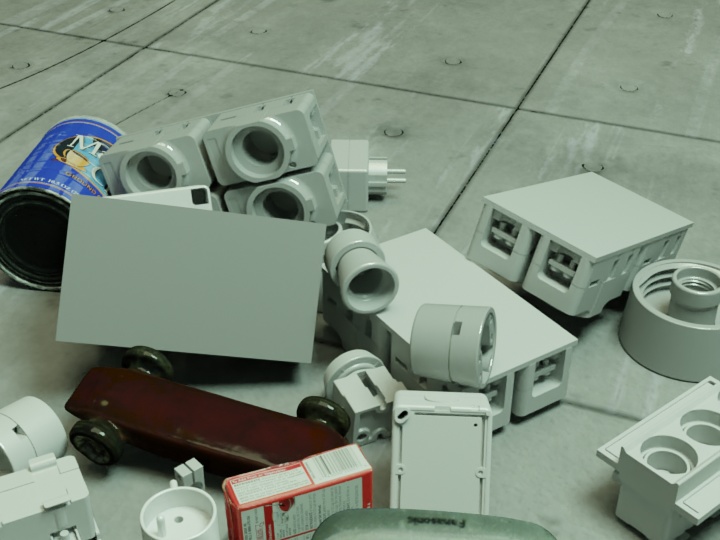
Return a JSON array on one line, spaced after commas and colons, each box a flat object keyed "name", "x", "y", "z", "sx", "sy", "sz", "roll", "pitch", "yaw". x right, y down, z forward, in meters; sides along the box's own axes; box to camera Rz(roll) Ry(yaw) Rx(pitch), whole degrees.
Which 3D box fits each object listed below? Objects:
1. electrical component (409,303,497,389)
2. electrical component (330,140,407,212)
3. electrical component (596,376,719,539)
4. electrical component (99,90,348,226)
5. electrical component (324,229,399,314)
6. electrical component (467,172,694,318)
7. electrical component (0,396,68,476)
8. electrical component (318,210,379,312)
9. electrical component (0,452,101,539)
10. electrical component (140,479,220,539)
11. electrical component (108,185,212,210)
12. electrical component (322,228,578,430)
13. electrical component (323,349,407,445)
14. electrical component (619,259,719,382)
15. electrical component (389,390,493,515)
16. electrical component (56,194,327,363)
[{"name": "electrical component", "x": 0.063, "y": 0.049, "z": 0.722, "sx": 0.047, "sy": 0.055, "sz": 0.055, "roll": 6, "pitch": 33, "yaw": 19}, {"name": "electrical component", "x": 0.008, "y": -0.093, "z": 1.061, "sx": 0.077, "sy": 0.047, "sz": 0.065, "roll": 1, "pitch": 34, "yaw": 1}, {"name": "electrical component", "x": 0.225, "y": 0.125, "z": 0.711, "sx": 0.121, "sy": 0.063, "sz": 0.079, "roll": -24, "pitch": 40, "yaw": -32}, {"name": "electrical component", "x": -0.118, "y": -0.076, "z": 0.928, "sx": 0.186, "sy": 0.105, "sz": 0.060, "roll": -11, "pitch": 24, "yaw": 15}, {"name": "electrical component", "x": 0.000, "y": 0.000, "z": 0.805, "sx": 0.045, "sy": 0.045, "sz": 0.055, "roll": -9, "pitch": 34, "yaw": -14}, {"name": "electrical component", "x": 0.185, "y": -0.023, "z": 0.899, "sx": 0.105, "sy": 0.060, "sz": 0.186, "roll": 32, "pitch": 29, "yaw": 30}, {"name": "electrical component", "x": -0.232, "y": 0.118, "z": 0.727, "sx": 0.055, "sy": 0.055, "sz": 0.047, "roll": 21, "pitch": 35, "yaw": 28}, {"name": "electrical component", "x": -0.026, "y": -0.007, "z": 0.934, "sx": 0.099, "sy": 0.064, "sz": 0.099, "roll": -11, "pitch": 32, "yaw": 7}, {"name": "electrical component", "x": -0.223, "y": 0.162, "z": 0.650, "sx": 0.121, "sy": 0.063, "sz": 0.078, "roll": -15, "pitch": 37, "yaw": -22}, {"name": "electrical component", "x": -0.107, "y": 0.160, "z": 0.642, "sx": 0.043, "sy": 0.077, "sz": 0.079, "roll": -8, "pitch": 33, "yaw": -12}, {"name": "electrical component", "x": -0.169, "y": -0.009, "z": 0.865, "sx": 0.109, "sy": 0.108, "sz": 0.056, "roll": -8, "pitch": 4, "yaw": -13}, {"name": "electrical component", "x": 0.062, "y": 0.048, "z": 0.831, "sx": 0.105, "sy": 0.060, "sz": 0.186, "roll": -19, "pitch": 38, "yaw": -27}, {"name": "electrical component", "x": 0.003, "y": 0.091, "z": 0.779, "sx": 0.066, "sy": 0.048, "sz": 0.055, "roll": -15, "pitch": 43, "yaw": -22}, {"name": "electrical component", "x": 0.265, "y": 0.032, "z": 0.856, "sx": 0.108, "sy": 0.060, "sz": 0.108, "roll": 0, "pitch": 33, "yaw": 0}, {"name": "electrical component", "x": 0.051, "y": 0.128, "z": 0.691, "sx": 0.062, "sy": 0.096, "sz": 0.061, "roll": 2, "pitch": 5, "yaw": 2}, {"name": "electrical component", "x": -0.128, "y": 0.007, "z": 0.814, "sx": 0.186, "sy": 0.105, "sz": 0.060, "roll": 6, "pitch": 0, "yaw": -14}]
